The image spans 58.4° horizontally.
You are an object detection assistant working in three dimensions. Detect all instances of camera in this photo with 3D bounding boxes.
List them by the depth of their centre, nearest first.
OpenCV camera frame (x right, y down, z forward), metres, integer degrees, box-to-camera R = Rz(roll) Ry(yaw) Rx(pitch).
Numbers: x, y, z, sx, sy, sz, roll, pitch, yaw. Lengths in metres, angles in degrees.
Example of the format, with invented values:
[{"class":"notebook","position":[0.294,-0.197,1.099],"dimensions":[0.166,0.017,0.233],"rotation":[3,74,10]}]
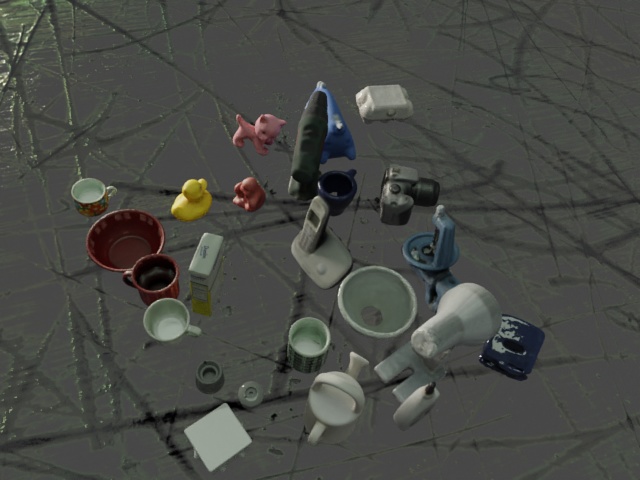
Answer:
[{"class":"camera","position":[0.217,-0.114,1.374],"dimensions":[0.137,0.101,0.143],"rotation":[9,55,-2]}]

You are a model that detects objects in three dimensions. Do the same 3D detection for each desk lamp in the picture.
[{"class":"desk lamp","position":[0.227,0.197,1.093],"dimensions":[0.204,0.213,0.117],"rotation":[-31,64,-25]}]

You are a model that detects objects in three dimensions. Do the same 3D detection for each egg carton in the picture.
[{"class":"egg carton","position":[0.176,-0.368,1.563],"dimensions":[0.150,0.069,0.107],"rotation":[-7,57,-12]}]

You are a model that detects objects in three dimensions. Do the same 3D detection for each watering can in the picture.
[{"class":"watering can","position":[0.029,0.280,1.020],"dimensions":[0.101,0.194,0.173],"rotation":[10,55,0]}]

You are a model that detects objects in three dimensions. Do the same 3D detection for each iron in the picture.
[{"class":"iron","position":[0.016,-0.321,1.465],"dimensions":[0.119,0.141,0.258],"rotation":[-10,58,-14]}]

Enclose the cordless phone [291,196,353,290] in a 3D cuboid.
[{"class":"cordless phone","position":[0.011,0.004,1.213],"dimensions":[0.094,0.185,0.147],"rotation":[-31,65,-25]}]

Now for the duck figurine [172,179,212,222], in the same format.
[{"class":"duck figurine","position":[-0.293,-0.097,1.303],"dimensions":[0.077,0.086,0.105],"rotation":[36,59,17]}]

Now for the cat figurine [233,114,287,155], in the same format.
[{"class":"cat figurine","position":[-0.151,-0.278,1.427],"dimensions":[0.127,0.118,0.067],"rotation":[18,55,5]}]

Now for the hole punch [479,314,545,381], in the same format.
[{"class":"hole punch","position":[0.394,0.221,1.174],"dimensions":[0.108,0.091,0.101],"rotation":[23,56,9]}]

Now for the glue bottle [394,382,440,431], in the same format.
[{"class":"glue bottle","position":[0.185,0.294,1.045],"dimensions":[0.078,0.173,0.037],"rotation":[-26,63,-23]}]

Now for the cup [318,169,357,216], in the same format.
[{"class":"cup","position":[0.044,-0.110,1.351],"dimensions":[0.091,0.095,0.118],"rotation":[34,58,15]}]

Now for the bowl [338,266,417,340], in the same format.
[{"class":"bowl","position":[0.115,0.142,1.200],"dimensions":[0.167,0.075,0.167],"rotation":[4,55,-5]}]

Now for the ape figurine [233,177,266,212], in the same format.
[{"class":"ape figurine","position":[-0.162,-0.111,1.326],"dimensions":[0.076,0.092,0.077],"rotation":[-9,57,-13]}]

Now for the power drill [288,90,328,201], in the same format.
[{"class":"power drill","position":[-0.026,-0.202,1.336],"dimensions":[0.075,0.208,0.229],"rotation":[9,55,-1]}]

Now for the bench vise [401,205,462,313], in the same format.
[{"class":"bench vise","position":[0.264,0.037,1.204],"dimensions":[0.122,0.220,0.207],"rotation":[-35,66,-27]}]
